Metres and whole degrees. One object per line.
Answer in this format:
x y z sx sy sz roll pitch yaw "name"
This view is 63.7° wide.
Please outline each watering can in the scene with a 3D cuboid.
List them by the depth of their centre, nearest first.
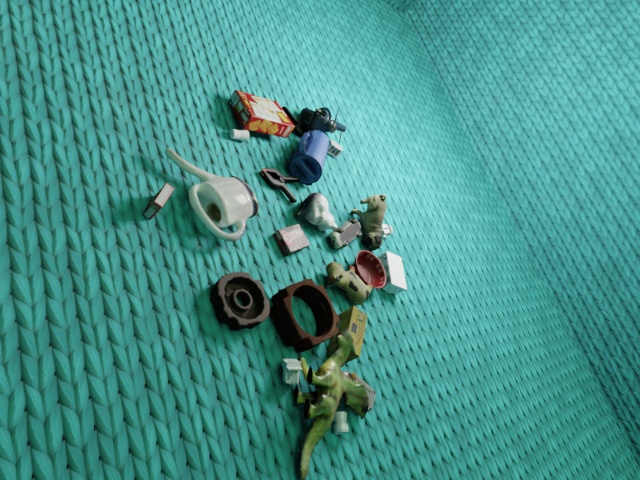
-0.324 -0.154 1.605 0.227 0.102 0.349 -22 78 -54 "watering can"

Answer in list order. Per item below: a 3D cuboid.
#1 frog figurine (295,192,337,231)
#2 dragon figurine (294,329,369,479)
0.006 -0.096 1.904 0.159 0.121 0.140 33 21 -9 "frog figurine"
0.047 0.460 1.478 0.242 0.120 0.418 15 65 -26 "dragon figurine"
